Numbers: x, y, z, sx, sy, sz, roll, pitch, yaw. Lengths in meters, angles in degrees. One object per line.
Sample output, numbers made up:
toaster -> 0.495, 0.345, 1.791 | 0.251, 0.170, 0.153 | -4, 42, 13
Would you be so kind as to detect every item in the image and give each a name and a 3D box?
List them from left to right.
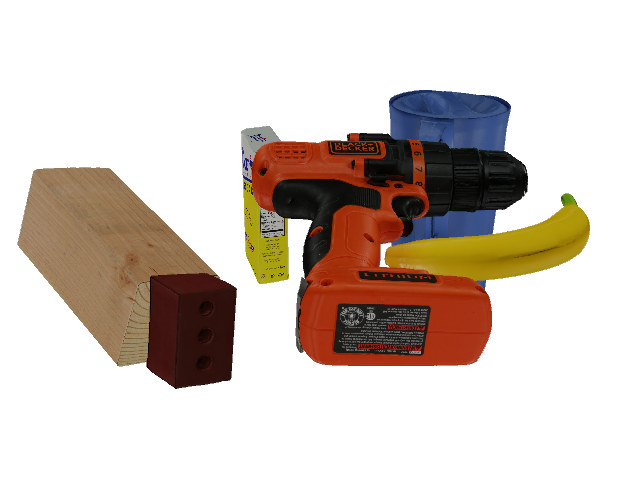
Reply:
wood block -> -0.197, 0.018, 1.017 | 0.090, 0.091, 0.206 | -5, 34, -43
foam brick -> -0.102, 0.069, 0.839 | 0.052, 0.078, 0.051 | -4, 14, -34
sugar box -> -0.070, -0.045, 1.328 | 0.048, 0.176, 0.093 | -9, 25, -12
power drill -> 0.051, -0.002, 0.652 | 0.184, 0.057, 0.187 | -1, 33, -4
pitcher -> 0.136, -0.041, 1.203 | 0.149, 0.243, 0.145 | -10, 23, -26
banana -> 0.148, 0.005, 0.851 | 0.197, 0.037, 0.070 | -14, 22, -28
